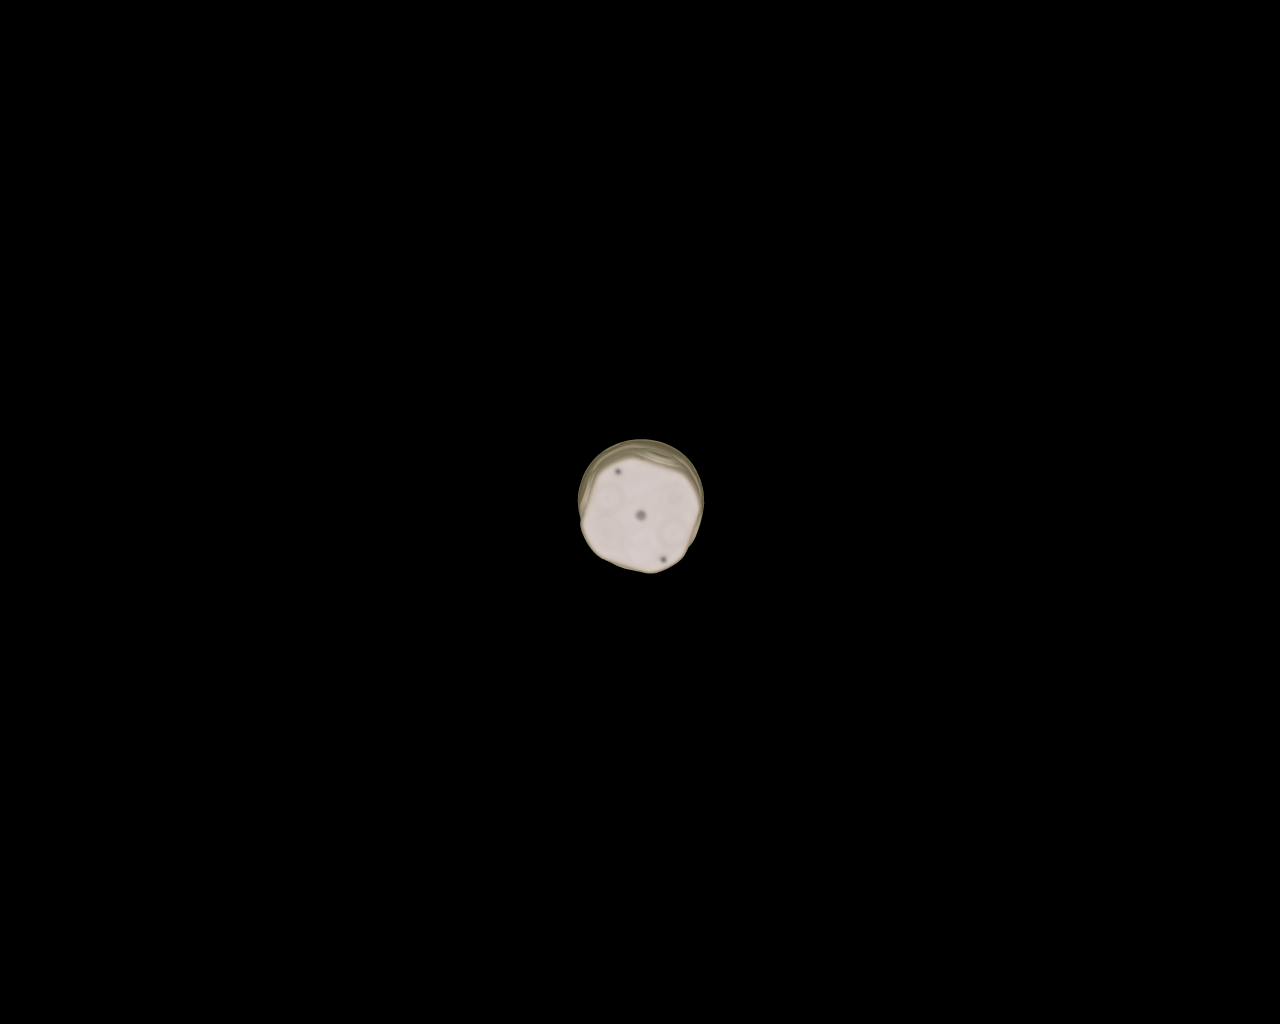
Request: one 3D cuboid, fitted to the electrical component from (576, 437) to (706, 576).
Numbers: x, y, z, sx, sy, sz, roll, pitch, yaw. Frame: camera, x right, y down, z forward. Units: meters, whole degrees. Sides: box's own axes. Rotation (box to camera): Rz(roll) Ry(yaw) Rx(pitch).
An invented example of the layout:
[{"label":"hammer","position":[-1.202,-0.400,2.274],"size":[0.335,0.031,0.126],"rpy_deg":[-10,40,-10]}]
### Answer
[{"label":"electrical component","position":[0.001,-0.003,0.650],"size":[0.080,0.080,0.051],"rpy_deg":[0,12,0]}]
